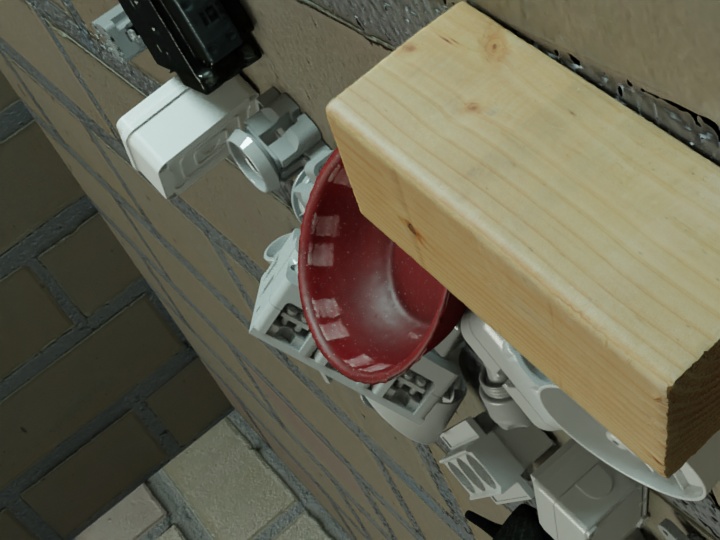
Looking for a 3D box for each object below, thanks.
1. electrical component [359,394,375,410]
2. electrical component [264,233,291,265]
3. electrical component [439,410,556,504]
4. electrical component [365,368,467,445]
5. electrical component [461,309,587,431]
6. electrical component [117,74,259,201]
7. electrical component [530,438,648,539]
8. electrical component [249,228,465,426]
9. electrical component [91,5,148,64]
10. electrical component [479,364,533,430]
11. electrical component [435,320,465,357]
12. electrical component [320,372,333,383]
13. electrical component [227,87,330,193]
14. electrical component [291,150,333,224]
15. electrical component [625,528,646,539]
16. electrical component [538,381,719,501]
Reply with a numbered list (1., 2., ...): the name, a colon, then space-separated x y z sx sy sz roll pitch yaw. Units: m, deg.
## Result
1. electrical component: 0.028 0.129 1.158 0.066 0.048 0.055 55 159 -15
2. electrical component: -0.068 -0.004 1.128 0.045 0.045 0.055 29 154 58
3. electrical component: 0.114 0.153 0.899 0.078 0.063 0.121 50 166 7
4. electrical component: 0.041 0.098 0.920 0.099 0.064 0.099 26 -150 -16
5. electrical component: 0.112 0.049 0.653 0.095 0.054 0.059 51 167 3
6. electrical component: -0.145 -0.124 0.923 0.057 0.113 0.078 46 166 12
7. electrical component: 0.164 0.166 0.771 0.061 0.062 0.096 43 164 33
8. electrical component: 0.000 0.039 0.819 0.150 0.061 0.089 30 -156 -13
9. electrical component: -0.203 -0.220 0.968 0.081 0.064 0.042 32 156 55
10. electrical component: 0.107 0.082 0.782 0.043 0.043 0.062 32 155 55
11. electrical component: 0.056 0.011 0.753 0.075 0.047 0.083 49 166 11
12. electrical component: -0.023 0.049 1.071 0.063 0.078 0.121 12 143 36
13. electrical component: -0.067 -0.098 0.854 0.078 0.057 0.058 48 166 14
14. electrical component: -0.017 -0.053 0.808 0.078 0.058 0.057 56 163 -21
15. electrical component: 0.203 0.222 0.820 0.065 0.047 0.077 56 166 -17
16. electrical component: 0.153 0.081 0.580 0.099 0.064 0.099 48 166 16
